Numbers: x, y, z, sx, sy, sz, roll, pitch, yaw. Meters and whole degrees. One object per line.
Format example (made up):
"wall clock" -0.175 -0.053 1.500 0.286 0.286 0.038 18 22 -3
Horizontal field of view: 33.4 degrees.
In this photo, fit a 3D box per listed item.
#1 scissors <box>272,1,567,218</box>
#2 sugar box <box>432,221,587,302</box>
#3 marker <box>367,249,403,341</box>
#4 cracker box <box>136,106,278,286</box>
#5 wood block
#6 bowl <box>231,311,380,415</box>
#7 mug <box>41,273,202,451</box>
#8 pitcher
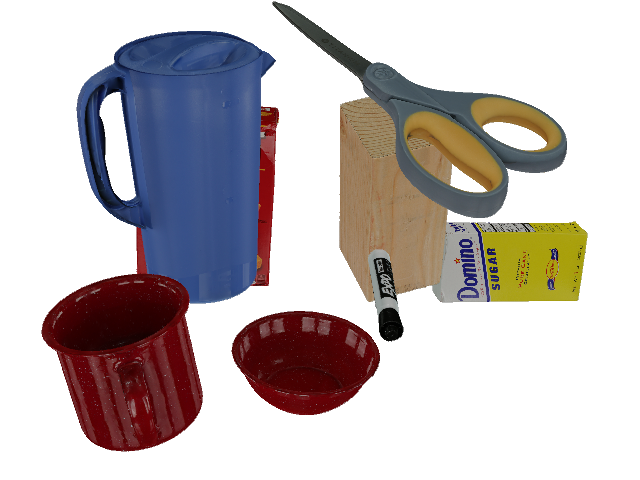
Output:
"scissors" 0.053 -0.082 0.565 0.096 0.016 0.202 -12 45 -19
"sugar box" 0.228 0.026 1.293 0.176 0.093 0.048 -2 21 -9
"marker" 0.052 0.043 0.859 0.020 0.020 0.121 0 28 -2
"cracker box" -0.137 -0.053 1.281 0.164 0.214 0.072 2 22 -4
"wood block" 0.076 -0.045 1.112 0.090 0.206 0.091 -14 47 -13
"bowl" -0.017 0.142 1.172 0.162 0.055 0.162 3 28 -2
"mug" -0.118 0.084 0.671 0.093 0.081 0.117 -16 29 -13
"pitcher" -0.127 -0.065 0.999 0.149 0.243 0.144 7 28 13
